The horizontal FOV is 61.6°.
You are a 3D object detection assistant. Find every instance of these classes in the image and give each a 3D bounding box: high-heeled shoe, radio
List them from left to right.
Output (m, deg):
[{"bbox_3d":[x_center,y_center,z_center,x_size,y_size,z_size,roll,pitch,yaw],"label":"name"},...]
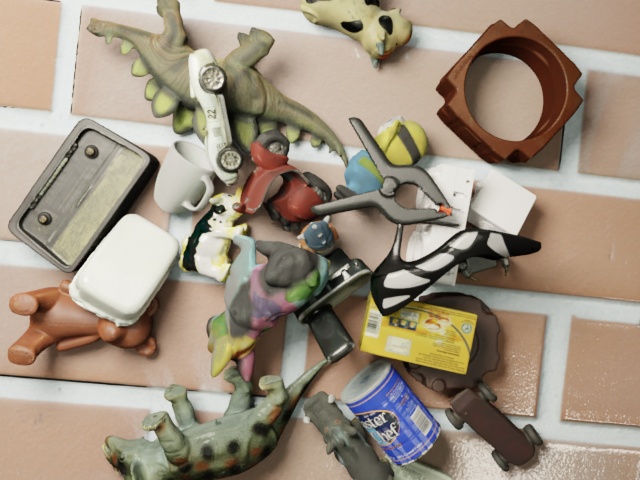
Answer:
[{"bbox_3d":[-0.381,-0.074,0.871,0.131,0.073,0.229,35,88,-3],"label":"radio"},{"bbox_3d":[0.202,0.052,0.801,0.249,0.086,0.145,6,94,1],"label":"high-heeled shoe"}]

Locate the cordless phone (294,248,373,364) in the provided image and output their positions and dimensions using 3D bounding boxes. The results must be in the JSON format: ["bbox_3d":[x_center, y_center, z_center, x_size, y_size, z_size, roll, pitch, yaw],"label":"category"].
[{"bbox_3d":[0.035,0.104,0.842,0.146,0.184,0.088,-35,117,-1],"label":"cordless phone"}]

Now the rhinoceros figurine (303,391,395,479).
[{"bbox_3d":[0.043,0.337,0.883,0.073,0.112,0.190,-39,77,2],"label":"rhinoceros figurine"}]

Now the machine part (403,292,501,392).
[{"bbox_3d":[0.224,0.173,0.922,0.179,0.056,0.179,0,90,-4],"label":"machine part"}]

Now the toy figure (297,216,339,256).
[{"bbox_3d":[-0.001,-0.005,0.855,0.058,0.154,0.064,29,88,-1],"label":"toy figure"}]

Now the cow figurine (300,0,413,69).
[{"bbox_3d":[0.061,-0.370,0.890,0.195,0.085,0.127,17,84,-6],"label":"cow figurine"}]

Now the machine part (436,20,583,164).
[{"bbox_3d":[0.314,-0.244,0.906,0.201,0.087,0.201,42,90,-3],"label":"machine part"}]

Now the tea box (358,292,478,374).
[{"bbox_3d":[0.153,0.145,0.857,0.170,0.068,0.098,14,87,2],"label":"tea box"}]

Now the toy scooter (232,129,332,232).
[{"bbox_3d":[-0.067,-0.073,0.857,0.135,0.075,0.183,-53,130,-10],"label":"toy scooter"}]

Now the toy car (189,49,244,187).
[{"bbox_3d":[-0.155,-0.178,0.799,0.056,0.074,0.201,-12,106,-9],"label":"toy car"}]

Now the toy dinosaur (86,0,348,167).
[{"bbox_3d":[-0.148,-0.245,0.873,0.471,0.105,0.198,18,97,-8],"label":"toy dinosaur"}]

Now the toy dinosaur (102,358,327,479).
[{"bbox_3d":[-0.155,0.321,0.876,0.405,0.131,0.192,-11,108,-11],"label":"toy dinosaur"}]

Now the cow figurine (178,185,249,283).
[{"bbox_3d":[-0.170,-0.018,0.891,0.098,0.068,0.167,17,89,2],"label":"cow figurine"}]

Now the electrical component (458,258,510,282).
[{"bbox_3d":[0.280,0.029,0.928,0.102,0.045,0.078,-9,93,-3],"label":"electrical component"}]

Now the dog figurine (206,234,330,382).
[{"bbox_3d":[-0.091,0.112,0.819,0.192,0.108,0.219,10,81,39],"label":"dog figurine"}]

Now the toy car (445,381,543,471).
[{"bbox_3d":[0.294,0.314,0.914,0.089,0.053,0.202,-44,108,12],"label":"toy car"}]

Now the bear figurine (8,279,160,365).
[{"bbox_3d":[-0.365,0.137,0.851,0.196,0.132,0.120,11,101,2],"label":"bear figurine"}]

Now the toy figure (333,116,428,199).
[{"bbox_3d":[0.103,-0.126,0.898,0.089,0.082,0.180,43,81,-22],"label":"toy figure"}]

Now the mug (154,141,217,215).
[{"bbox_3d":[-0.215,-0.087,0.869,0.110,0.081,0.107,47,116,21],"label":"mug"}]
